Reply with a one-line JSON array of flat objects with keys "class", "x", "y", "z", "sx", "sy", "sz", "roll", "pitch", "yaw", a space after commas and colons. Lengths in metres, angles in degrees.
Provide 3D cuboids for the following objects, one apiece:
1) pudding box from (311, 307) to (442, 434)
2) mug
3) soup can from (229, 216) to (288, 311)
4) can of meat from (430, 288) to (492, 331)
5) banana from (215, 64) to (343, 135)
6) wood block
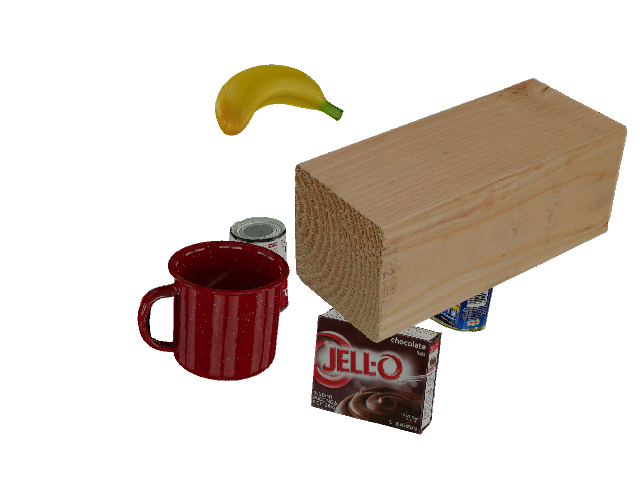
[{"class": "pudding box", "x": 0.050, "y": 0.117, "z": 0.976, "sx": 0.114, "sy": 0.090, "sz": 0.039, "roll": 10, "pitch": 17, "yaw": 21}, {"class": "mug", "x": -0.084, "y": 0.057, "z": 0.825, "sx": 0.117, "sy": 0.081, "sz": 0.093, "roll": -7, "pitch": 27, "yaw": -26}, {"class": "soup can", "x": -0.073, "y": 0.031, "z": 1.272, "sx": 0.068, "sy": 0.102, "sz": 0.068, "roll": -1, "pitch": 25, "yaw": 0}, {"class": "can of meat", "x": 0.146, "y": 0.045, "z": 1.182, "sx": 0.057, "sy": 0.084, "sz": 0.102, "roll": -6, "pitch": 22, "yaw": -37}, {"class": "banana", "x": -0.047, "y": -0.133, "z": 0.980, "sx": 0.070, "sy": 0.037, "sz": 0.197, "roll": 36, "pitch": 27, "yaw": 20}, {"class": "wood block", "x": 0.092, "y": -0.025, "z": 0.705, "sx": 0.205, "sy": 0.090, "sz": 0.091, "roll": -22, "pitch": 41, "yaw": -29}]
